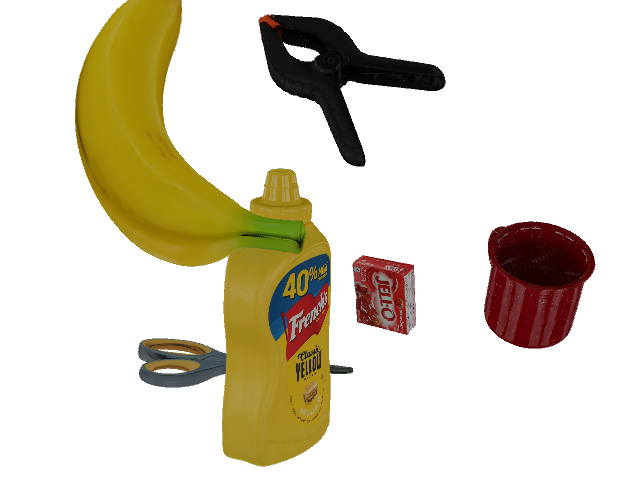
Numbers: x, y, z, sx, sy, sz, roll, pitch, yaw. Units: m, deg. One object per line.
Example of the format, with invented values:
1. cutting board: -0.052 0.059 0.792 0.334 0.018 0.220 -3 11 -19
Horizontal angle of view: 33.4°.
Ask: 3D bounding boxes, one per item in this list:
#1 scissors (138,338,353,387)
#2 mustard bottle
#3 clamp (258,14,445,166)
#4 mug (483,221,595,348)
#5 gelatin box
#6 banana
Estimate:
1. scissors: -0.077 0.120 0.978 0.202 0.016 0.096 8 17 11
2. mustard bottle: -0.028 0.047 0.719 0.058 0.192 0.096 10 17 31
3. clamp: 0.021 -0.149 0.930 0.120 0.171 0.039 -34 -23 -22
4. mug: 0.187 0.036 0.969 0.093 0.081 0.117 -17 44 -22
5. gelatin box: 0.080 0.067 1.334 0.073 0.089 0.030 12 31 31
6. banana: -0.070 -0.049 0.455 0.069 0.037 0.198 -9 45 -20
